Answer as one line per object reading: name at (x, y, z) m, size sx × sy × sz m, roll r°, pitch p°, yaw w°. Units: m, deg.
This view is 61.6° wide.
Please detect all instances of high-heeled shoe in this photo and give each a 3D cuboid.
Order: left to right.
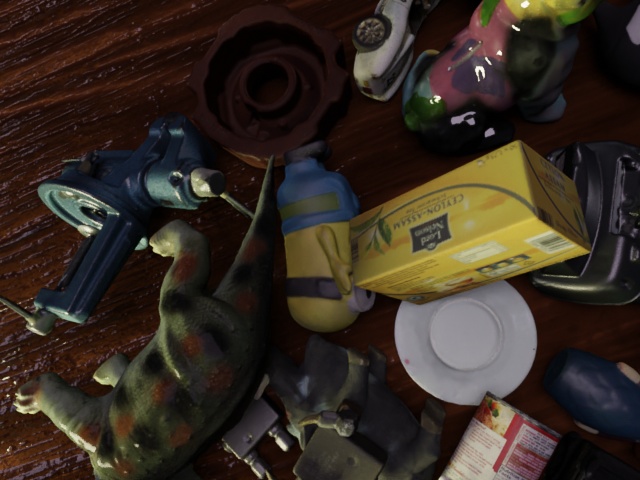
high-heeled shoe at (0.362, -0.258, 0.507) m, size 0.249 × 0.086 × 0.145 m, roll -39°, pitch 76°, yaw 6°

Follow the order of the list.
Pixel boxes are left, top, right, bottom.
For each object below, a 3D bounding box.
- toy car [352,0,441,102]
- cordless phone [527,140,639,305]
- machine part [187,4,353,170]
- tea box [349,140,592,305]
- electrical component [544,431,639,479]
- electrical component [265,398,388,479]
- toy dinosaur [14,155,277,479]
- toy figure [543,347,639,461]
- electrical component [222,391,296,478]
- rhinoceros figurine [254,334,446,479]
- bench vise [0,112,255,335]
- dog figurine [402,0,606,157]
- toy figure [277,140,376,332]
toy car at (0.091, -0.244, 0.563) m, size 0.056 × 0.073 × 0.201 m, roll 24°, pitch 84°, yaw 19°
cordless phone at (0.288, -0.008, 0.476) m, size 0.184 × 0.088 × 0.146 m, roll 12°, pitch 80°, yaw 3°
machine part at (-0.053, -0.163, 0.585) m, size 0.179 × 0.056 × 0.179 m, roll -2°, pitch 78°, yaw 12°
tea box at (0.117, -0.004, 0.448) m, size 0.170 × 0.098 × 0.068 m, roll -23°, pitch 58°, yaw 40°
electrical component at (0.247, 0.210, 0.406) m, size 0.134 × 0.115 × 0.058 m, roll 30°, pitch 90°, yaw 17°
electrical component at (0.007, 0.182, 0.435) m, size 0.078 × 0.045 × 0.102 m, roll 38°, pitch 99°, yaw 15°
toy dinosaur at (-0.119, 0.122, 0.471) m, size 0.192 × 0.131 × 0.404 m, roll 40°, pitch 95°, yaw 24°
toy figure at (0.267, 0.147, 0.446) m, size 0.155 × 0.064 × 0.058 m, roll 32°, pitch 48°, yaw 12°
electrical component at (-0.071, 0.181, 0.529) m, size 0.094 × 0.021 × 0.063 m, roll 43°, pitch 89°, yaw 17°
rhinoceros figurine at (0.024, 0.152, 0.493) m, size 0.190 × 0.073 × 0.112 m, roll 32°, pitch 98°, yaw 15°
bench vise at (-0.203, -0.013, 0.540) m, size 0.224 × 0.128 × 0.240 m, roll 11°, pitch 62°, yaw 22°
dog figurine at (0.155, -0.175, 0.459) m, size 0.192 × 0.219 × 0.108 m, roll -22°, pitch 71°, yaw 6°
toy figure at (0.000, -0.001, 0.524) m, size 0.089 × 0.082 × 0.180 m, roll -20°, pitch 81°, yaw 35°
